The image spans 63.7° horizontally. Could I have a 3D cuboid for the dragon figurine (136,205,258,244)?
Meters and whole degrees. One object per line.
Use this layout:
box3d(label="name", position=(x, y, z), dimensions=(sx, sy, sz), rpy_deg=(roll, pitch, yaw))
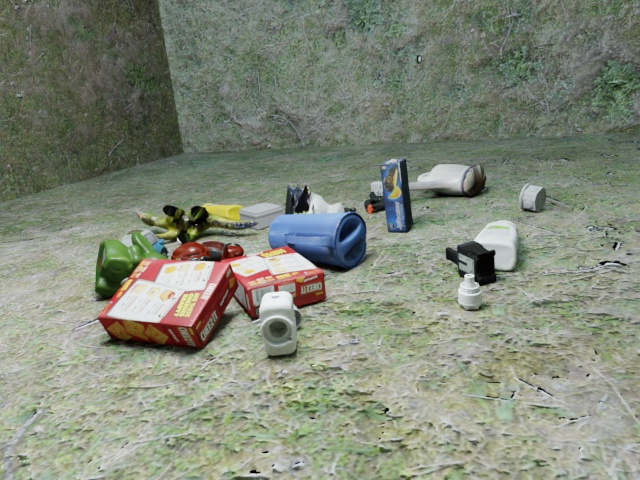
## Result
box3d(label="dragon figurine", position=(-0.393, -0.062, 1.653), dimensions=(0.410, 0.121, 0.244), rpy_deg=(3, 9, -1))

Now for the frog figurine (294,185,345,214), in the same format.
box3d(label="frog figurine", position=(0.005, -0.079, 1.577), dimensions=(0.158, 0.121, 0.140), rpy_deg=(23, 25, -34))

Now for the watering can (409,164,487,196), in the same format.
box3d(label="watering can", position=(0.431, -0.200, 1.779), dimensions=(0.225, 0.102, 0.351), rpy_deg=(10, 23, 41))
